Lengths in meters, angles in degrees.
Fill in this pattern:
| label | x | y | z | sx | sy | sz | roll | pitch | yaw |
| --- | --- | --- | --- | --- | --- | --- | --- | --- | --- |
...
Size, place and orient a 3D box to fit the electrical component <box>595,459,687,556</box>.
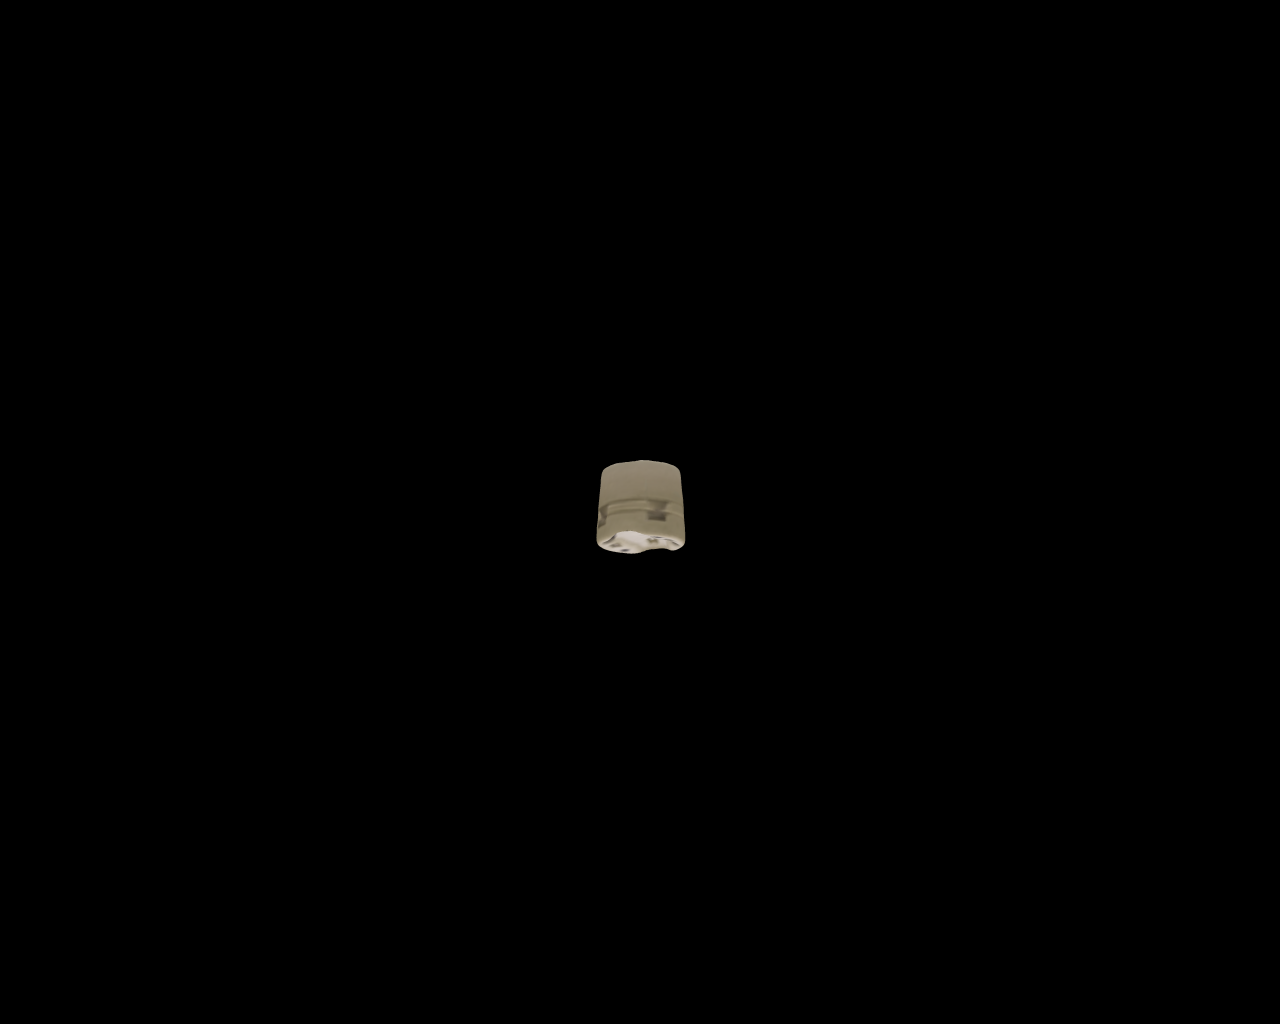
| label | x | y | z | sx | sy | sz | roll | pitch | yaw |
| --- | --- | --- | --- | --- | --- | --- | --- | --- | --- |
| electrical component | 0.001 | -0.003 | 0.650 | 0.055 | 0.047 | 0.055 | 0 | -16 | 0 |
